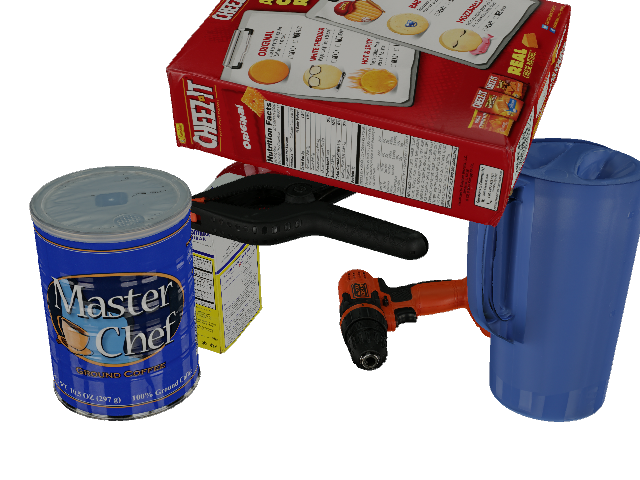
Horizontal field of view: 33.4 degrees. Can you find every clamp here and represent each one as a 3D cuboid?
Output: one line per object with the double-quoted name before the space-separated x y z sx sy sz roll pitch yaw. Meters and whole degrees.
"clamp" -0.012 -0.035 0.938 0.210 0.036 0.164 0 32 4

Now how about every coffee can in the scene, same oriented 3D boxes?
"coffee can" -0.135 0.034 0.716 0.103 0.140 0.103 0 27 0

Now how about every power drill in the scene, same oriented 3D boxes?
"power drill" 0.114 0.083 1.204 0.187 0.057 0.184 -3 27 -2

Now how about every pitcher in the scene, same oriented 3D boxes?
"pitcher" 0.206 0.038 0.958 0.149 0.243 0.145 6 22 10

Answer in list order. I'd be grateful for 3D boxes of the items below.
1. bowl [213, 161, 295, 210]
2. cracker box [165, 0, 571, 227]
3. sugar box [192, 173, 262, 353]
"bowl" -0.052 -0.050 1.330 0.162 0.055 0.162 -1 32 1
"cracker box" 0.035 -0.104 0.680 0.214 0.072 0.164 15 46 15
"sugar box" -0.104 0.025 1.137 0.048 0.176 0.093 14 37 22
